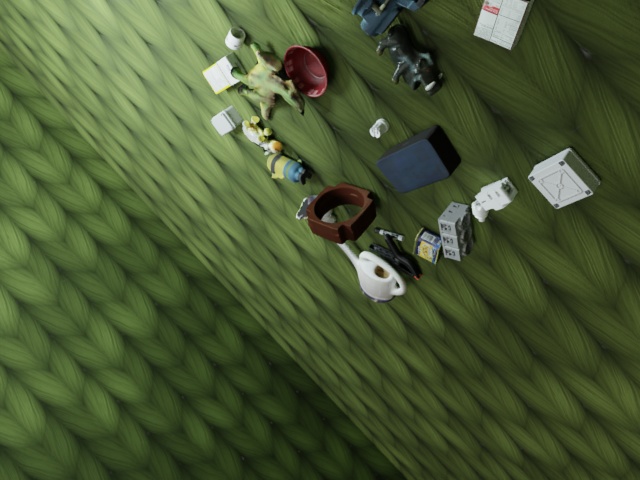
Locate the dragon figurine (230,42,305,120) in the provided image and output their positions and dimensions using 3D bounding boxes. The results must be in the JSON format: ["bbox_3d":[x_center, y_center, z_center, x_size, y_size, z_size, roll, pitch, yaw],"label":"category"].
[{"bbox_3d":[-0.142,-0.455,1.601,0.245,0.123,0.403,40,169,24],"label":"dragon figurine"}]

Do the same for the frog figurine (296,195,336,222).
[{"bbox_3d":[0.006,-0.097,1.933,0.158,0.125,0.135,18,153,-30],"label":"frog figurine"}]

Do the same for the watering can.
[{"bbox_3d":[0.181,0.113,1.942,0.351,0.105,0.219,33,150,27],"label":"watering can"}]
